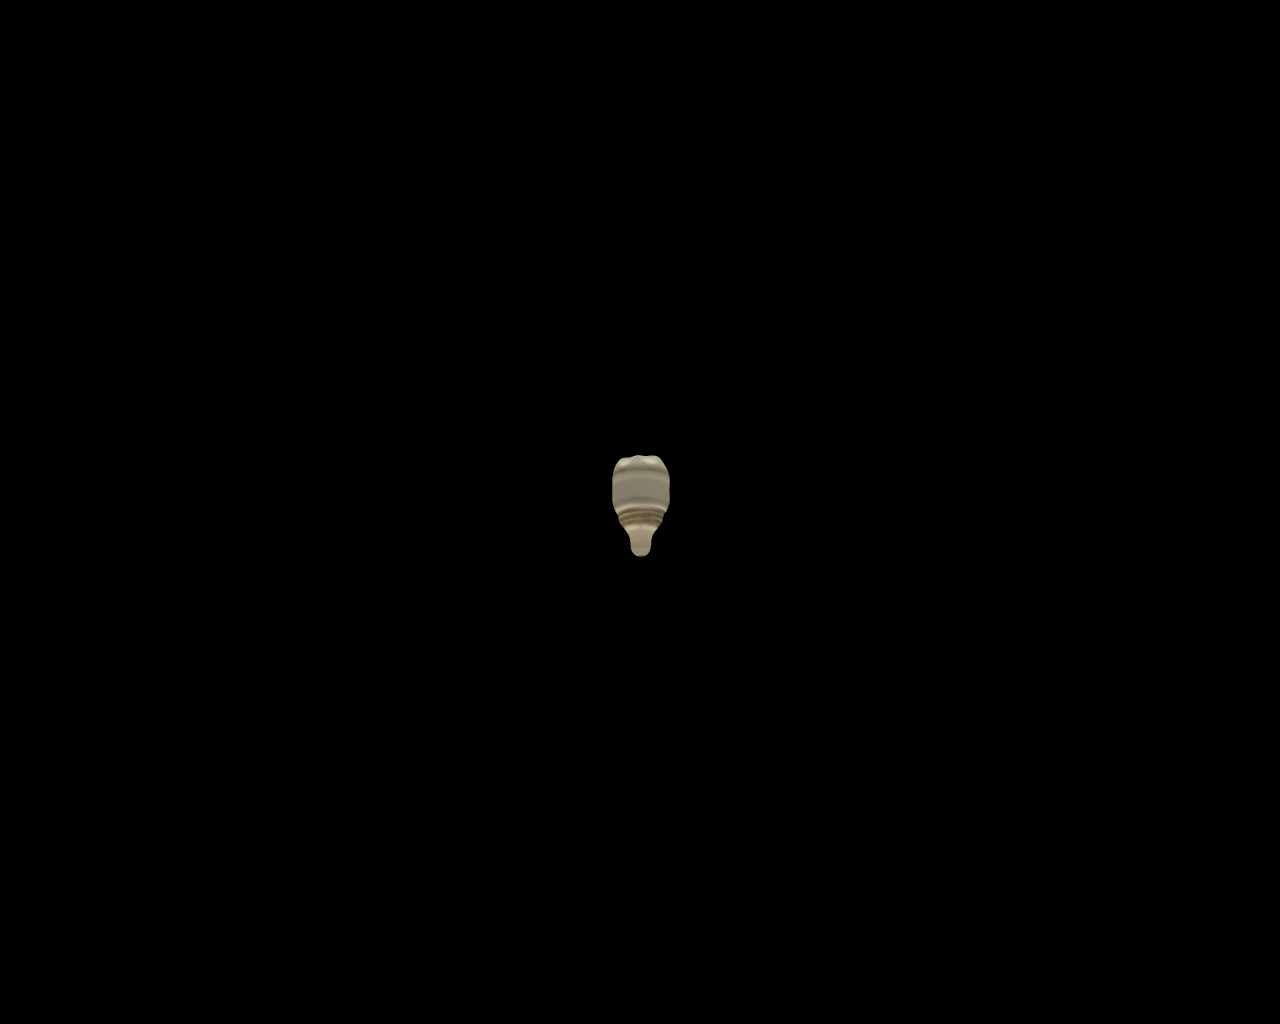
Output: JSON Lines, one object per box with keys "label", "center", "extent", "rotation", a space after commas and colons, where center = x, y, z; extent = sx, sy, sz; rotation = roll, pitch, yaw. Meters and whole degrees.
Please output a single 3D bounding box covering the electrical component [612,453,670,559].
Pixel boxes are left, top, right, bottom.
{"label": "electrical component", "center": [0.001, -0.003, 0.650], "extent": [0.035, 0.061, 0.035], "rotation": [0, -15, 0]}
